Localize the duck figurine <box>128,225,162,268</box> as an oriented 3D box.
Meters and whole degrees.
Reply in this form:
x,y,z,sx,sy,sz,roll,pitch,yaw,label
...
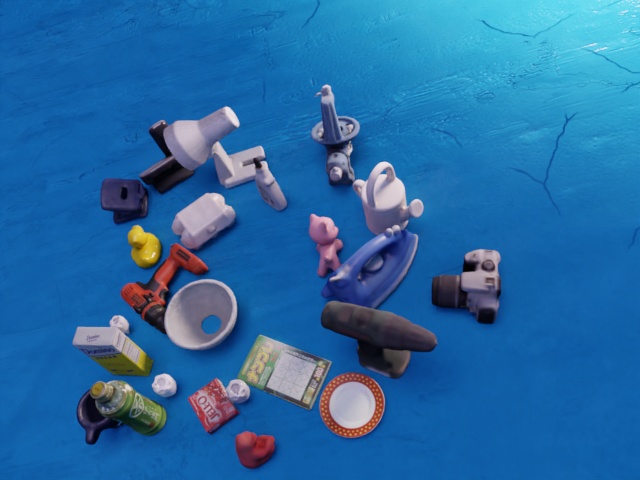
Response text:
x,y,z,sx,sy,sz,roll,pitch,yaw,label
-0.440,0.011,1.410,0.077,0.086,0.104,-20,57,1,duck figurine

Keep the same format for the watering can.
x,y,z,sx,sy,sz,roll,pitch,yaw,label
0.148,-0.096,1.275,0.172,0.194,0.101,8,61,17,watering can

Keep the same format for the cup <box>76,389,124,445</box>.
x,y,z,sx,sy,sz,roll,pitch,yaw,label
-0.443,0.371,1.188,0.091,0.095,0.118,-3,59,12,cup

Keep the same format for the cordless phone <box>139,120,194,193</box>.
x,y,z,sx,sy,sz,roll,pitch,yaw,label
-0.422,-0.224,1.489,0.148,0.185,0.094,-38,58,-11,cordless phone

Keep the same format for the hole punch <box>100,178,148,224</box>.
x,y,z,sx,sy,sz,roll,pitch,yaw,label
-0.511,-0.113,1.498,0.101,0.091,0.108,-14,57,4,hole punch

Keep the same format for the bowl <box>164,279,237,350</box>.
x,y,z,sx,sy,sz,roll,pitch,yaw,label
-0.254,0.176,1.274,0.167,0.075,0.167,-6,58,10,bowl

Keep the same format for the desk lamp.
x,y,z,sx,sy,sz,roll,pitch,yaw,label
-0.259,-0.234,1.441,0.203,0.214,0.117,-19,57,1,desk lamp

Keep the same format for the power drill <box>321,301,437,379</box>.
x,y,z,sx,sy,sz,roll,pitch,yaw,label
0.118,0.192,1.099,0.229,0.209,0.076,16,64,21,power drill

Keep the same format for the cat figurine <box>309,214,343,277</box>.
x,y,z,sx,sy,sz,roll,pitch,yaw,label
0.012,0.005,1.291,0.067,0.118,0.127,-11,58,7,cat figurine

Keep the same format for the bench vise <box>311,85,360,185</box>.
x,y,z,sx,sy,sz,roll,pitch,yaw,label
0.045,-0.250,1.377,0.121,0.220,0.207,-21,57,0,bench vise

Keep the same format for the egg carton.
x,y,z,sx,sy,sz,roll,pitch,yaw,label
-0.287,-0.046,1.420,0.150,0.069,0.107,-38,59,-11,egg carton

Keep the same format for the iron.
x,y,z,sx,sy,sz,roll,pitch,yaw,label
0.115,0.042,1.231,0.258,0.142,0.118,-43,60,-14,iron

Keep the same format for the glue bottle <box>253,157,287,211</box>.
x,y,z,sx,sy,sz,roll,pitch,yaw,label
-0.129,-0.141,1.379,0.037,0.173,0.078,-43,59,-13,glue bottle

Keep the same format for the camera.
x,y,z,sx,sy,sz,roll,pitch,yaw,label
0.301,0.089,1.184,0.136,0.101,0.143,1,60,14,camera

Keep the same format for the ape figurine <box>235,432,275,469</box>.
x,y,z,sx,sy,sz,roll,pitch,yaw,label
-0.133,0.397,1.103,0.077,0.092,0.076,25,68,25,ape figurine
